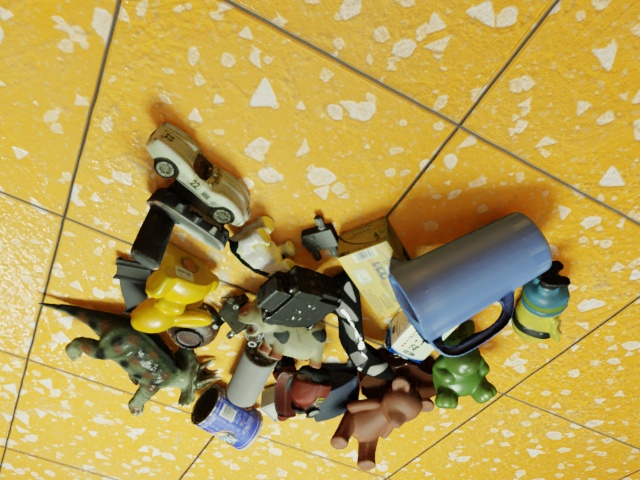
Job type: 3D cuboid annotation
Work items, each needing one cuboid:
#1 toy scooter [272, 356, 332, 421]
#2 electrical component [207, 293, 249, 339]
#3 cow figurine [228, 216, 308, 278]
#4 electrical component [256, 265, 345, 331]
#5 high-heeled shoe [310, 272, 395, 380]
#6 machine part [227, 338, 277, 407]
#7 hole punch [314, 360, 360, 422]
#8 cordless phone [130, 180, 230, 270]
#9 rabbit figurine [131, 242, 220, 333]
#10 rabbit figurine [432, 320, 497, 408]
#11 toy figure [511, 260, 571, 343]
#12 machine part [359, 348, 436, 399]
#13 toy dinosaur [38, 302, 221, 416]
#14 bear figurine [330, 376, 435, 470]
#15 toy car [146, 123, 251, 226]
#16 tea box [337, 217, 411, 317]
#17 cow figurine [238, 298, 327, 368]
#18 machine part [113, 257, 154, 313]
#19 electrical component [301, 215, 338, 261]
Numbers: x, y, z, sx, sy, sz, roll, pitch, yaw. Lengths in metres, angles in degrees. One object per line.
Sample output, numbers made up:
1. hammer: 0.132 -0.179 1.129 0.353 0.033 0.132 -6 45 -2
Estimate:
1. toy scooter: -0.048 0.320 1.120 0.075 0.135 0.184 14 172 -36
2. electrical component: -0.177 0.150 1.071 0.102 0.045 0.078 -36 83 34
3. cow figurine: -0.090 0.040 0.965 0.098 0.068 0.167 -24 123 25
4. electrical component: -0.042 0.103 0.942 0.134 0.058 0.115 18 133 -34
5. high-heeled shoe: 0.090 0.167 1.047 0.248 0.086 0.145 36 101 -21
6. machine part: -0.151 0.293 1.183 0.079 0.079 0.243 18 131 -10
7. hole punch: 0.032 0.339 1.199 0.116 0.092 0.142 -3 127 3
8. cordless phone: -0.222 -0.004 0.865 0.146 0.184 0.089 37 120 -24
9. rabbit figurine: -0.281 0.107 1.012 0.162 0.122 0.173 27 110 -44
10. rabbit figurine: 0.278 0.231 1.036 0.121 0.159 0.170 -4 149 6
11. toy figure: 0.399 0.114 0.973 0.089 0.082 0.179 10 141 22
12. machine part: 0.173 0.303 1.172 0.179 0.056 0.179 3 130 4
13. toy dinosaur: -0.387 0.233 1.136 0.192 0.131 0.404 -35 116 16
14. bear figurine: 0.133 0.378 1.121 0.120 0.132 0.196 44 129 -14
15. toy car: -0.185 -0.099 0.851 0.056 0.073 0.201 -33 120 30
16. tea box: 0.111 0.052 0.955 0.098 0.068 0.169 -19 127 21
17. cow figurine: -0.070 0.168 1.050 0.195 0.127 0.086 23 171 -31
18. machine part: -0.362 0.092 1.058 0.084 0.039 0.138 8 130 -8
19. electrical component: -0.002 -0.003 0.950 0.063 0.021 0.093 -13 128 17
